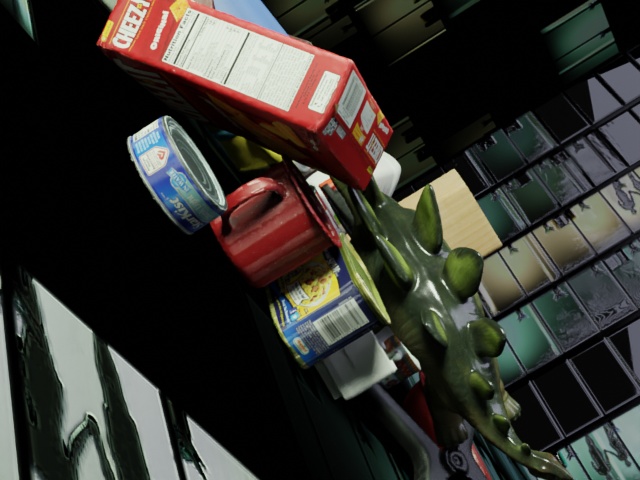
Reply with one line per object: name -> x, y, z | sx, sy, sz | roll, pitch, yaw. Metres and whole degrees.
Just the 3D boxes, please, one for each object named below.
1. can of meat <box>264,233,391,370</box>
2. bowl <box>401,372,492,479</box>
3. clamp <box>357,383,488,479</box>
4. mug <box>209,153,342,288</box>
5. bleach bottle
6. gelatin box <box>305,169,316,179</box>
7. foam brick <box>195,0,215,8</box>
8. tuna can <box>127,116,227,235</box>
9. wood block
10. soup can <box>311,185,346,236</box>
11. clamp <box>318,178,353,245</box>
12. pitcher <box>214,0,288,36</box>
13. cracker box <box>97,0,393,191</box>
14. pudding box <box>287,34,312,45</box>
can of meat -> 0.004, 0.053, 0.909 | 0.057, 0.084, 0.102 | 55, 7, -29
bowl -> 0.132, 0.228, 1.181 | 0.162, 0.055, 0.162 | 57, 7, -11
clamp -> 0.129, 0.220, 1.052 | 0.164, 0.036, 0.210 | 1, 54, -40
mug -> -0.043, -0.016, 0.881 | 0.093, 0.081, 0.117 | 61, 7, 24
bleach bottle -> 0.016, -0.052, 1.279 | 0.068, 0.103, 0.250 | 29, 18, 17
gelatin box -> -0.033, -0.079, 1.298 | 0.030, 0.073, 0.089 | 58, 7, 8
foam brick -> -0.137, -0.224, 1.148 | 0.078, 0.053, 0.051 | 96, -9, -78
tuna can -> -0.104, -0.048, 0.786 | 0.086, 0.034, 0.086 | 57, 6, -11
wood block -> 0.099, 0.014, 1.264 | 0.090, 0.206, 0.091 | 57, 7, -15
soup can -> -0.007, 0.001, 1.135 | 0.102, 0.068, 0.068 | 57, 7, -18
clamp -> 0.058, 0.006, 1.157 | 0.171, 0.039, 0.120 | 55, -11, -9
pitcher -> -0.096, -0.217, 1.278 | 0.243, 0.149, 0.144 | 54, 39, -9
cracker box -> -0.059, -0.127, 0.905 | 0.214, 0.072, 0.164 | 23, -6, 19
pudding box -> -0.075, -0.234, 1.408 | 0.113, 0.090, 0.039 | 14, 45, -30
